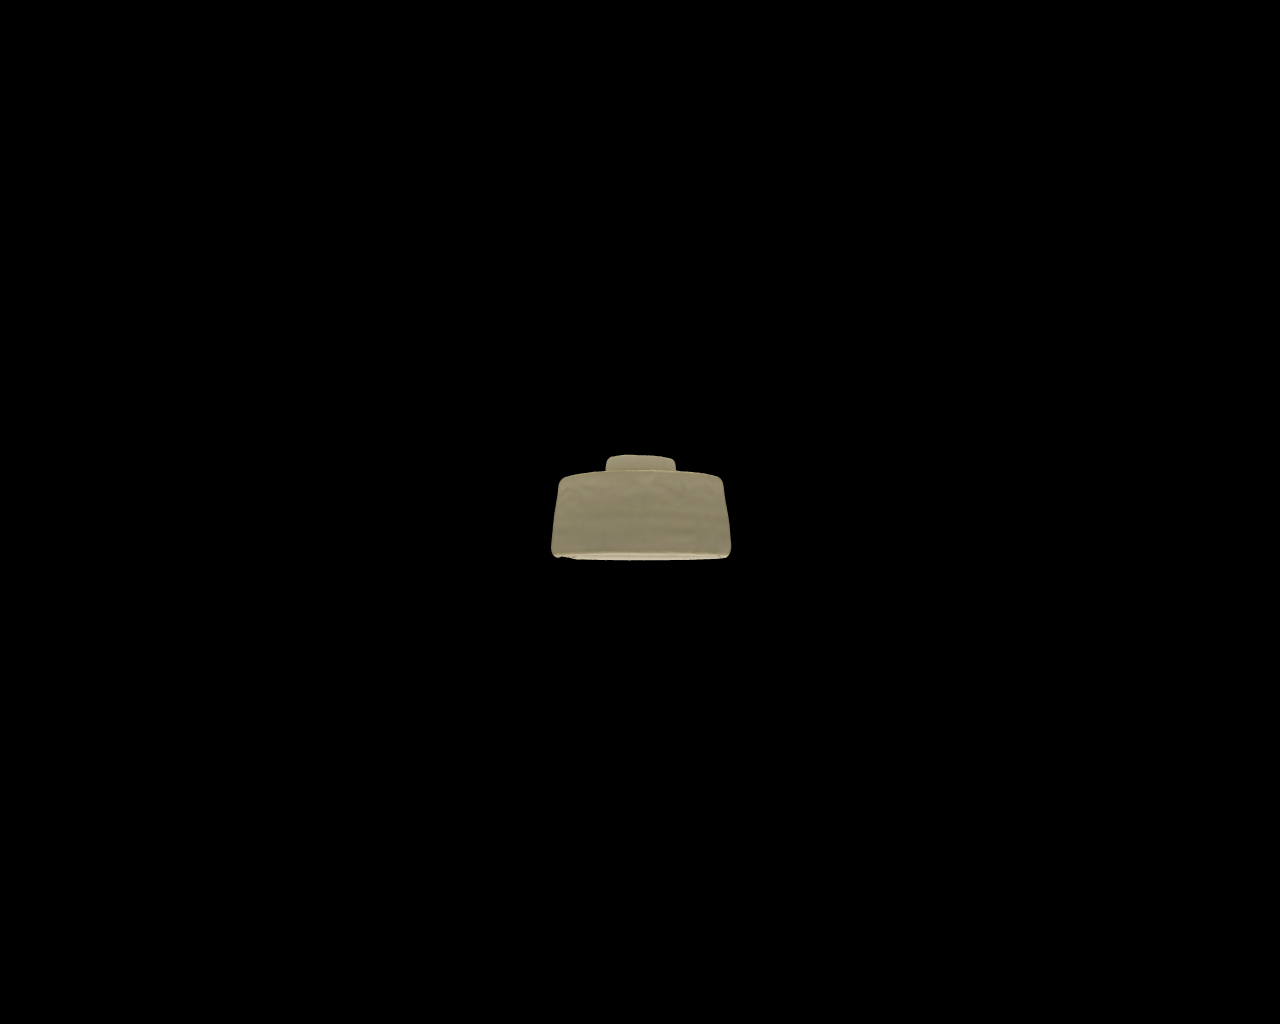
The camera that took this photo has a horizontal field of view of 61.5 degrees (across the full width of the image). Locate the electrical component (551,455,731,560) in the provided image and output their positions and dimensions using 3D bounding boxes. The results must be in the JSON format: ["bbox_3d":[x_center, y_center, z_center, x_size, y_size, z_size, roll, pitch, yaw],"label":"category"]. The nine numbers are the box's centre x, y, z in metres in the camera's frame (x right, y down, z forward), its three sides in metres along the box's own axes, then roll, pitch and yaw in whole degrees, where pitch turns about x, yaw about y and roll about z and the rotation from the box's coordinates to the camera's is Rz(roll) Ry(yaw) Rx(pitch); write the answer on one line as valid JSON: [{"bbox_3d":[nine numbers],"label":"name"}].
[{"bbox_3d":[0.001,-0.003,0.650,0.108,0.060,0.108,0,-4,0],"label":"electrical component"}]
